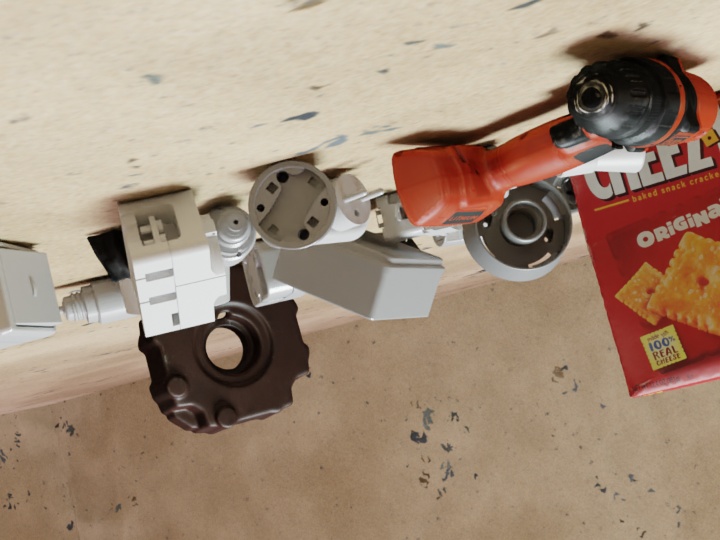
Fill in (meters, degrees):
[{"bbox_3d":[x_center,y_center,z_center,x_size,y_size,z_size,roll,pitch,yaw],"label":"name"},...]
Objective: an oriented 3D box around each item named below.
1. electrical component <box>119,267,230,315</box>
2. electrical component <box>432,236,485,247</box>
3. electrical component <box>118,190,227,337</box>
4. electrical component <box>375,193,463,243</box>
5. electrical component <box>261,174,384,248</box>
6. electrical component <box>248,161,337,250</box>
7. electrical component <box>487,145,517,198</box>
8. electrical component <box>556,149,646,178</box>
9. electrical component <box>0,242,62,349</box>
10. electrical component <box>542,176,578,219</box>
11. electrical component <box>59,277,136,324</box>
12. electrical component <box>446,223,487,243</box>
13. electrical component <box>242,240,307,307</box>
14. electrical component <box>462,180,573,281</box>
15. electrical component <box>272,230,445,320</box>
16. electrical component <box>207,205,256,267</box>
[{"bbox_3d":[-0.160,0.006,0.931,0.099,0.064,0.099,-6,-174,1],"label":"electrical component"},{"bbox_3d":[0.108,-0.044,1.129,0.065,0.044,0.044,-7,173,-21],"label":"electrical component"},{"bbox_3d":[-0.120,-0.004,0.697,0.056,0.050,0.089,-13,147,-14],"label":"electrical component"},{"bbox_3d":[0.049,-0.049,0.910,0.064,0.042,0.081,-12,175,15],"label":"electrical component"},{"bbox_3d":[-0.020,-0.044,0.754,0.079,0.043,0.077,-18,174,38],"label":"electrical component"},{"bbox_3d":[-0.041,-0.040,0.689,0.055,0.055,0.047,-14,179,1],"label":"electrical component"},{"bbox_3d":[0.075,-0.066,0.797,0.078,0.040,0.040,-14,175,0],"label":"electrical component"},{"bbox_3d":[0.176,-0.091,0.810,0.065,0.044,0.044,-9,174,-8],"label":"electrical component"},{"bbox_3d":[-0.241,0.017,0.701,0.061,0.061,0.096,-15,175,4],"label":"electrical component"},{"bbox_3d":[0.215,-0.078,1.047,0.081,0.042,0.064,-17,176,33],"label":"electrical component"},{"bbox_3d":[-0.237,0.029,0.966,0.078,0.040,0.040,-13,175,-18],"label":"electrical component"},{"bbox_3d":[0.118,-0.050,1.067,0.055,0.048,0.066,-9,179,34],"label":"electrical component"},{"bbox_3d":[-0.072,-0.001,1.020,0.059,0.053,0.095,-13,175,-17],"label":"electrical component"},{"bbox_3d":[0.146,-0.039,0.992,0.099,0.099,0.064,-14,169,-7],"label":"electrical component"},{"bbox_3d":[0.000,0.000,0.927,0.109,0.056,0.109,21,-170,28],"label":"electrical component"},{"bbox_3d":[-0.093,-0.026,0.760,0.040,0.040,0.078,-13,175,-16],"label":"electrical component"}]
